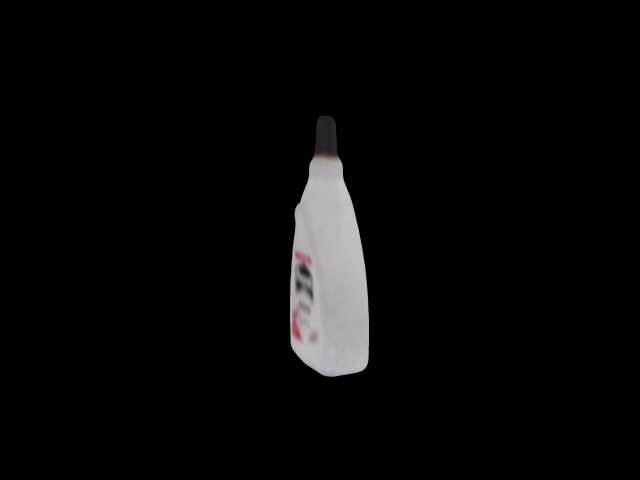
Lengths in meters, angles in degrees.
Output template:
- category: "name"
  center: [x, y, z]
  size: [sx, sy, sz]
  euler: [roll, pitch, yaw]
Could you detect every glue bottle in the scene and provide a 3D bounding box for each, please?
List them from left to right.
- category: "glue bottle"
  center: [0.004, 0.001, 0.400]
  size: [0.037, 0.173, 0.078]
  euler: [-3, 7, -25]
